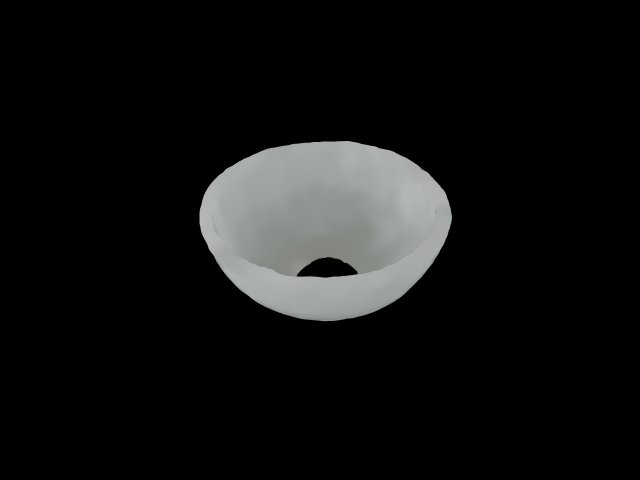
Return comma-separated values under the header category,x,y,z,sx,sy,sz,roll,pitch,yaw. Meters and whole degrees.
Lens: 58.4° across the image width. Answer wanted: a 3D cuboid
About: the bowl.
category,x,y,z,sx,sy,sz,roll,pitch,yaw
bowl,0.004,0.001,0.400,0.167,0.075,0.167,0,39,0
